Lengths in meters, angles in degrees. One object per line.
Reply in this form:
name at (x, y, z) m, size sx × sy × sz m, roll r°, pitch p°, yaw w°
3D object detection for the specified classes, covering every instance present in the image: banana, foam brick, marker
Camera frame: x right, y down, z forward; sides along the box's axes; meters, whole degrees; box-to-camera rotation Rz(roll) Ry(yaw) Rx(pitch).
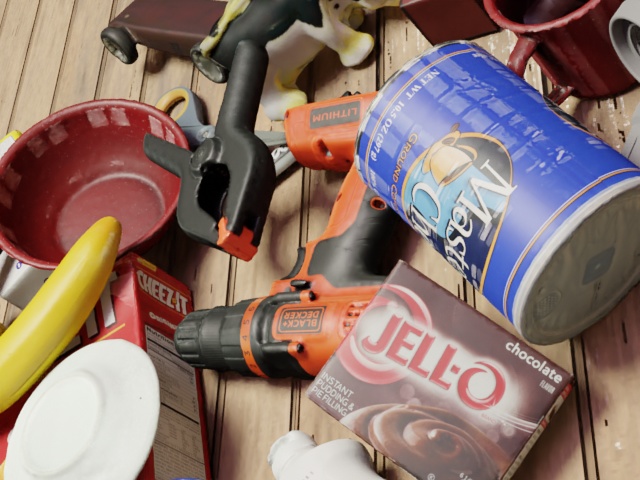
banana at (-0.201, 0.066, 0.723) m, size 0.198 × 0.037 × 0.070 m, roll -44°, pitch 41°, yaw 8°
foam brick at (0.093, -0.182, 0.737) m, size 0.051 × 0.053 × 0.078 m, roll -12°, pitch 56°, yaw 34°
marker at (-0.016, -0.067, 0.775) m, size 0.121 × 0.020 × 0.020 m, roll -37°, pitch 44°, yaw 14°

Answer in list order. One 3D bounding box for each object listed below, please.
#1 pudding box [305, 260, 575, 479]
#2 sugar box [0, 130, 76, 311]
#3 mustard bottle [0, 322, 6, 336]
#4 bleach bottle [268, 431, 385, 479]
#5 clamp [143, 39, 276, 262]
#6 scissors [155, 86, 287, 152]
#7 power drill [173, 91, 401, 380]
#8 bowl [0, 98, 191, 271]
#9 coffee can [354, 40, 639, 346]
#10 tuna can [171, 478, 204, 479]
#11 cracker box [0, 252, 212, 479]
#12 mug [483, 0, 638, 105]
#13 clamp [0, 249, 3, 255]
pudding box at (0.063, 0.078, 0.563) m, size 0.114 × 0.039 × 0.090 m, roll 34°, pitch 87°, yaw 19°
sugar box at (-0.257, -0.019, 0.928) m, size 0.093 × 0.048 × 0.176 m, roll -47°, pitch 46°, yaw 2°
mustard bottle at (-0.288, 0.133, 0.839) m, size 0.096 × 0.058 × 0.191 m, roll -12°, pitch 55°, yaw 36°
bleach bottle at (0.049, 0.170, 0.527) m, size 0.102 × 0.068 × 0.251 m, roll -51°, pitch 40°, yaw 2°
clamp at (-0.062, -0.060, 0.716) m, size 0.120 × 0.039 × 0.171 m, roll -51°, pitch 41°, yaw 19°
scissors at (-0.087, -0.095, 0.847) m, size 0.202 × 0.016 × 0.096 m, roll -11°, pitch 52°, yaw 40°
power drill at (-0.005, 0.001, 0.693) m, size 0.185 × 0.057 × 0.187 m, roll -4°, pitch 62°, yaw 35°
bowl at (-0.169, -0.031, 0.817) m, size 0.162 × 0.055 × 0.162 m, roll -6°, pitch 55°, yaw 8°
coffee can at (0.100, -0.027, 0.568) m, size 0.103 × 0.102 × 0.140 m, roll -47°, pitch 55°, yaw 5°
tuna can at (-0.069, 0.174, 0.582) m, size 0.086 × 0.086 × 0.033 m, roll -26°, pitch 11°, yaw 25°
cracker box at (-0.161, 0.136, 0.719) m, size 0.164 × 0.072 × 0.214 m, roll -31°, pitch 45°, yaw 20°
mug at (0.150, -0.128, 0.629) m, size 0.093 × 0.081 × 0.117 m, roll 21°, pitch 77°, yaw 46°
clamp at (-0.313, 0.072, 0.829) m, size 0.165 × 0.036 × 0.210 m, roll -30°, pitch 34°, yaw 22°
